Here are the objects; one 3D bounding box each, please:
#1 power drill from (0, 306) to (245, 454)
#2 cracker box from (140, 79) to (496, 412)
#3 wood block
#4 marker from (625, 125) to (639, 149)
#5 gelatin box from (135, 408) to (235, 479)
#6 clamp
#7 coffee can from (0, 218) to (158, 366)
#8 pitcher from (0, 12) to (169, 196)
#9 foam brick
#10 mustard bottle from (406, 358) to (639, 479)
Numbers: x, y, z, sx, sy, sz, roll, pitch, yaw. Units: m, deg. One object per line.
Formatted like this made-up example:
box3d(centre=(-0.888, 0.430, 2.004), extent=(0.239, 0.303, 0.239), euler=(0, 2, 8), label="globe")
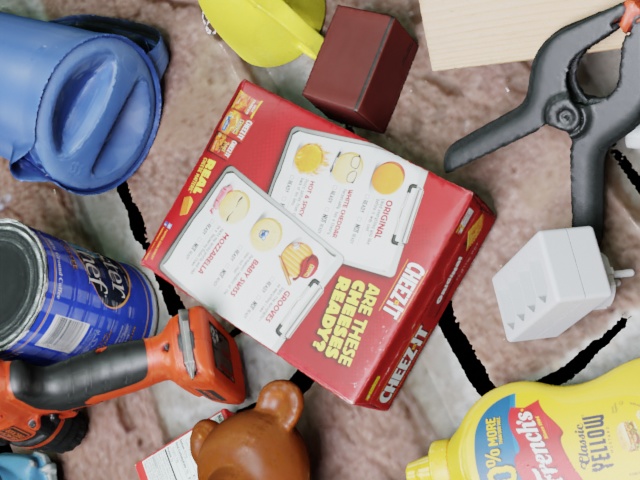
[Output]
box3d(centre=(-0.153, 0.110, 0.781), extent=(0.187, 0.184, 0.057), euler=(-15, 69, 5), label="power drill")
box3d(centre=(-0.005, 0.001, 0.779), extent=(0.214, 0.072, 0.164), euler=(30, 91, 29), label="cracker box")
box3d(centre=(0.176, -0.178, 0.709), extent=(0.206, 0.090, 0.091), euler=(-3, 113, 26), label="wood block")
box3d(centre=(0.261, -0.063, 0.691), extent=(0.121, 0.020, 0.020), euler=(9, 80, 28), label="marker")
box3d(centre=(-0.085, 0.179, 0.790), extent=(0.089, 0.030, 0.073), euler=(-33, 63, 12), label="gelatin box")
box3d(centre=(0.168, -0.072, 0.688), extent=(0.120, 0.039, 0.172), euler=(39, 126, 4), label="clamp")
box3d(centre=(-0.207, 0.051, 0.826), extent=(0.103, 0.140, 0.103), euler=(-8, 72, 25), label="coffee can")
box3d(centre=(-0.257, -0.140, 0.925), extent=(0.243, 0.149, 0.145), euler=(22, 101, 33), label="pitcher")
box3d(centre=(0.031, -0.128, 0.808), extent=(0.051, 0.053, 0.078), euler=(18, 83, 30), label="foam brick")
box3d(centre=(0.145, 0.134, 0.670), extent=(0.192, 0.058, 0.096), euler=(-15, 71, 23), label="mustard bottle")
